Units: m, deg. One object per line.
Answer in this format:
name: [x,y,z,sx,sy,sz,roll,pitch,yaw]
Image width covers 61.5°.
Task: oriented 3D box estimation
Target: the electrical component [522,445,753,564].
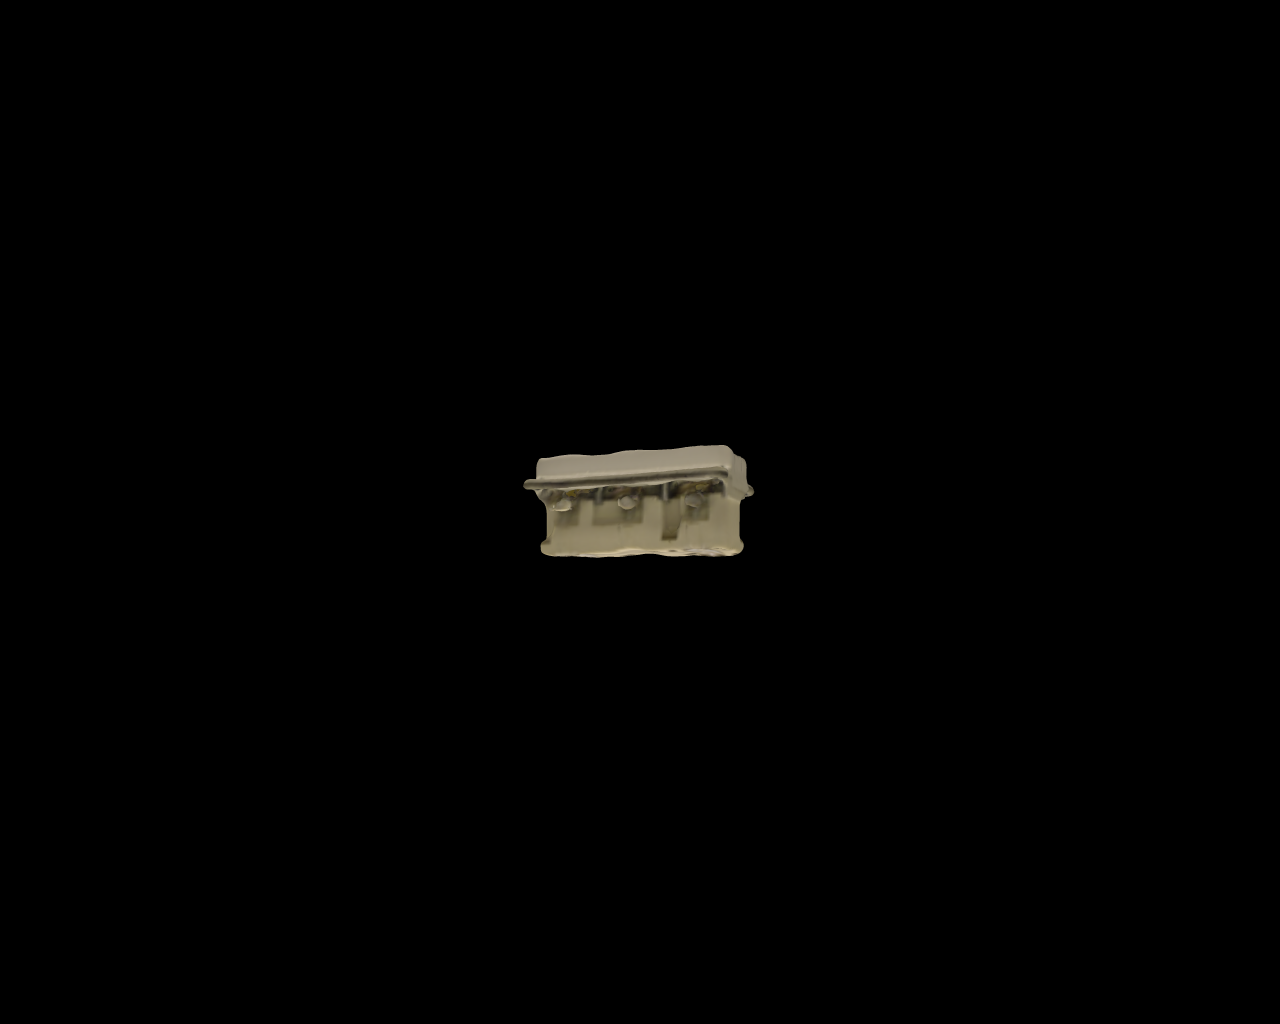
electrical component: [0.001,-0.003,0.650,0.121,0.063,0.078,-2,-7,18]
